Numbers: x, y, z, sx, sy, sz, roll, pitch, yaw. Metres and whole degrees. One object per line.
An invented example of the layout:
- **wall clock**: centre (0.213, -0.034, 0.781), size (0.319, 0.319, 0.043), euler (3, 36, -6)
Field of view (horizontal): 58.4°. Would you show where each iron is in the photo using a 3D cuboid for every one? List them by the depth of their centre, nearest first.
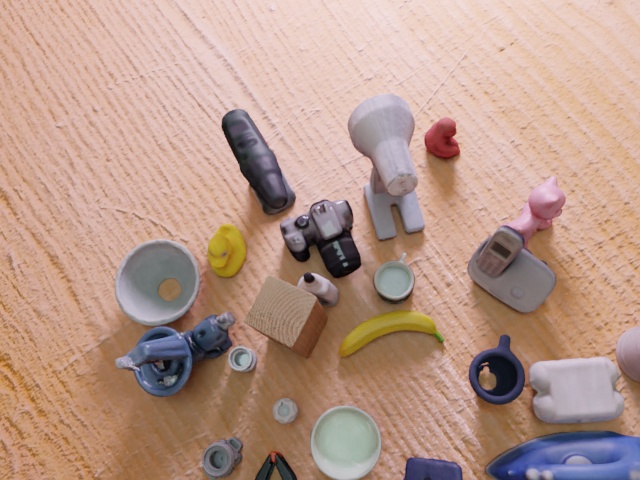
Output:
- **iron**: centre (0.404, 0.371, 0.911), size (0.258, 0.141, 0.118), euler (-4, 73, 5)

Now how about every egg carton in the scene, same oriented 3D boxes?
- **egg carton**: centre (0.436, 0.258, 0.978), size (0.150, 0.069, 0.107), euler (-6, 73, 4)

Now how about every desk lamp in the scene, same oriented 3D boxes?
- **desk lamp**: centre (0.131, -0.131, 1.049), size (0.118, 0.214, 0.203), euler (-15, 73, 2)

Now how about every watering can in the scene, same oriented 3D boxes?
- **watering can**: centre (0.561, 0.170, 0.925), size (0.101, 0.194, 0.173), euler (-22, 73, 0)

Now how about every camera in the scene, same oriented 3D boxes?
- **camera**: centre (0.010, 0.004, 1.081), size (0.143, 0.101, 0.136), euler (-23, 73, -1)

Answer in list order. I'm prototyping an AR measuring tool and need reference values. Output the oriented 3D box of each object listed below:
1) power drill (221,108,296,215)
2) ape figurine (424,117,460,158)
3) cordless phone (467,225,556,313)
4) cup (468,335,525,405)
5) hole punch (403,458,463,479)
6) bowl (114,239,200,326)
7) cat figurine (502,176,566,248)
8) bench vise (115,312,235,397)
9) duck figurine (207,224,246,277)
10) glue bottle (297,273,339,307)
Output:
- **power drill**: centre (-0.106, -0.127, 1.076), size (0.075, 0.208, 0.229), euler (-29, 73, -3)
- **ape figurine**: centre (0.244, -0.208, 1.123), size (0.076, 0.092, 0.078), euler (11, 75, 9)
- **cordless phone**: centre (0.340, 0.046, 0.990), size (0.147, 0.185, 0.094), euler (34, 80, 14)
- **cup**: centre (0.301, 0.224, 0.989), size (0.091, 0.095, 0.118), euler (15, 76, 10)
- **hole punch**: centre (0.184, 0.420, 0.946), size (0.101, 0.091, 0.109), euler (3, 74, 7)
- **bowl**: centre (-0.302, 0.087, 1.104), size (0.167, 0.075, 0.167), euler (-2, 74, 6)
- **cat figurine**: centre (0.396, -0.051, 1.047), size (0.128, 0.118, 0.067), euler (-44, 74, -7)
- **bench vise**: centre (-0.257, 0.181, 0.996), size (0.121, 0.220, 0.207), euler (37, 81, 15)
- **duck figurine**: centre (-0.188, 0.014, 1.107), size (0.077, 0.086, 0.104), euler (3, 74, 7)
- **glue bottle**: centre (-0.010, 0.083, 1.022), size (0.078, 0.173, 0.037), euler (12, 75, 10)
